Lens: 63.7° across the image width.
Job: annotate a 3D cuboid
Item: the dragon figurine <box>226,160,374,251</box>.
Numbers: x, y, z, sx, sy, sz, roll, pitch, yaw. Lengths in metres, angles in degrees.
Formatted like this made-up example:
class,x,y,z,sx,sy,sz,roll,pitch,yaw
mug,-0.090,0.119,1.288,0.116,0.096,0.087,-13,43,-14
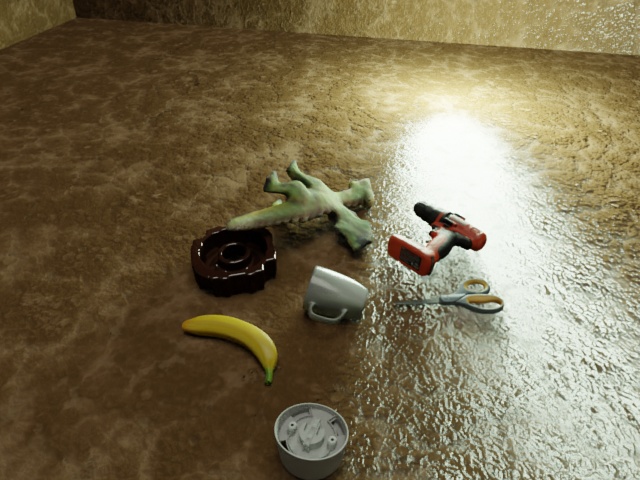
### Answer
class,x,y,z,sx,sy,sz,roll,pitch,yaw
dragon figurine,0.003,-0.055,1.097,0.244,0.119,0.418,25,35,14
